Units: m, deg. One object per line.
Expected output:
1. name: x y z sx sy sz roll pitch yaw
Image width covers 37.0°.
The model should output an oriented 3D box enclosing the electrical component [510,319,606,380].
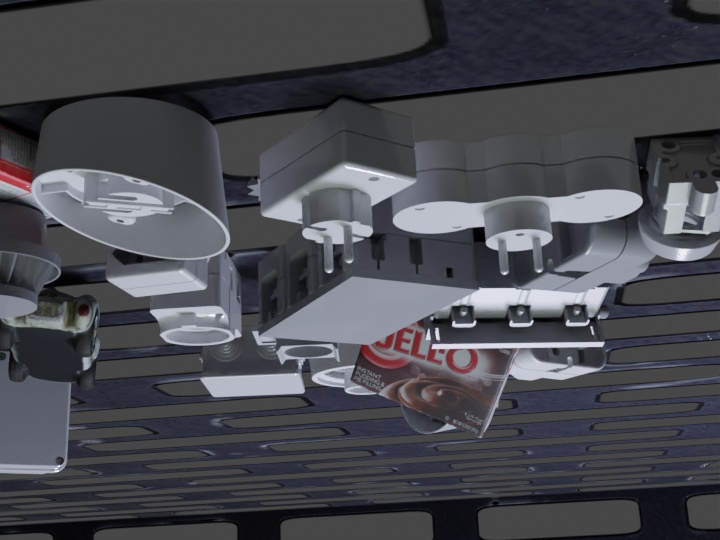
1. electrical component: 0.164 0.066 0.960 0.095 0.053 0.059 9 159 -33

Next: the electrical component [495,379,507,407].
1. electrical component: 0.105 0.062 0.874 0.064 0.099 0.099 0 164 14

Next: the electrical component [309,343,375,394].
1. electrical component: 0.005 0.079 0.966 0.108 0.060 0.108 -2 163 -1

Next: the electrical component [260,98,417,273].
1. electrical component: -0.013 -0.037 0.571 0.047 0.075 0.083 10 159 -34

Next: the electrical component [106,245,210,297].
1. electrical component: -0.112 -0.017 0.637 0.047 0.065 0.076 -6 162 12

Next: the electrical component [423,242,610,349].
1. electrical component: 0.108 0.013 0.755 0.121 0.078 0.063 0 142 -7

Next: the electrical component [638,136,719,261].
1. electrical component: 0.183 -0.039 0.605 0.048 0.066 0.055 -2 129 0

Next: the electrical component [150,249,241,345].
1. electrical component: -0.117 0.021 0.774 0.050 0.055 0.089 -3 163 3

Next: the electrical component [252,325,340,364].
1. electrical component: -0.040 0.035 0.818 0.081 0.063 0.042 -2 163 0

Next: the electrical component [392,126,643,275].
1. electrical component: 0.087 -0.033 0.600 0.138 0.073 0.052 -4 163 4

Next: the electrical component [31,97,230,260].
1. electrical component: -0.117 -0.045 0.550 0.099 0.064 0.099 -2 163 -1

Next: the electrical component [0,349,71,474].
1. electrical component: -0.317 0.134 1.012 0.078 0.113 0.057 8 163 -29

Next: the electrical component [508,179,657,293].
1. electrical component: 0.143 -0.022 0.678 0.059 0.053 0.095 5 161 -23

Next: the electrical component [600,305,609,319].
1. electrical component: 0.180 0.033 0.889 0.061 0.035 0.035 6 161 -30

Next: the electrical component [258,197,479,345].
1. electrical component: 0.000 0.000 0.714 0.089 0.061 0.150 6 161 -26

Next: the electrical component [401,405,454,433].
1. electrical component: 0.080 0.098 0.979 0.064 0.099 0.099 6 162 -43

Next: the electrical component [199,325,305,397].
1. electrical component: -0.097 0.083 0.987 0.100 0.048 0.099 -2 163 0
